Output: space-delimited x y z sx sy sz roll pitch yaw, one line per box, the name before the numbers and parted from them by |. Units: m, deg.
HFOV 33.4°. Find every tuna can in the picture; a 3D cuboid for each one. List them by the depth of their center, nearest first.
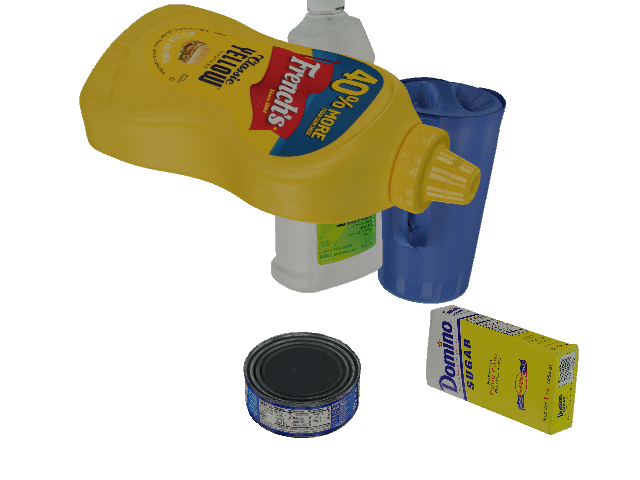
tuna can | -0.013 0.106 0.783 0.086 0.034 0.086 0 31 0

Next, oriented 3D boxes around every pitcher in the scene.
pitcher | 0.123 -0.051 1.200 0.149 0.243 0.145 -6 28 -19

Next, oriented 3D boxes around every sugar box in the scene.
sugar box | 0.193 0.137 1.160 0.048 0.093 0.177 -10 18 -43

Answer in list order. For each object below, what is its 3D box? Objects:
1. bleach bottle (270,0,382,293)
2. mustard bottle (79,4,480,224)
bleach bottle | 0.002 -0.088 0.911 0.102 0.251 0.068 -17 25 -32
mustard bottle | -0.014 -0.056 0.516 0.192 0.058 0.096 21 49 21
